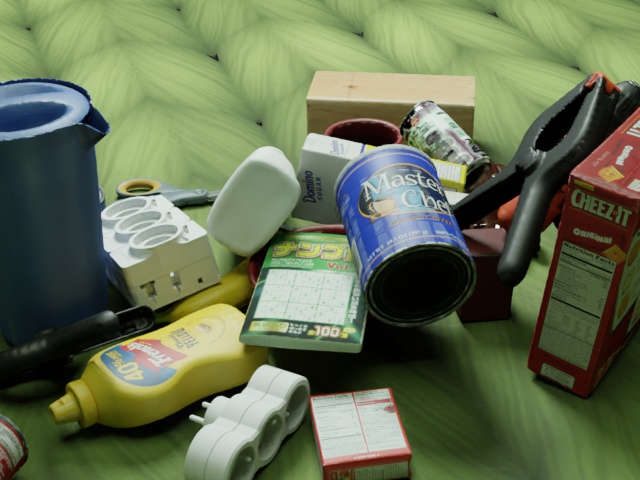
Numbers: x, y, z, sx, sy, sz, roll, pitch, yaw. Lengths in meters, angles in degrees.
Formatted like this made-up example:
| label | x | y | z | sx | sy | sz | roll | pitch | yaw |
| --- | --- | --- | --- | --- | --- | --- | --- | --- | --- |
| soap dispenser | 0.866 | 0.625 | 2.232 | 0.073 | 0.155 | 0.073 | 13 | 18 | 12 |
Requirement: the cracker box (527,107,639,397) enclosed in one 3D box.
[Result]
| label | x | y | z | sx | sy | sz | roll | pitch | yaw |
| --- | --- | --- | --- | --- | --- | --- | --- | --- | --- |
| cracker box | 0.263 | 0.008 | 0.958 | 0.072 | 0.214 | 0.163 | 24 | 39 | 26 |

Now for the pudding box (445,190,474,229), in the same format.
| label | x | y | z | sx | sy | sz | roll | pitch | yaw |
| --- | --- | --- | --- | --- | --- | --- | --- | --- | --- |
| pudding box | 0.103 | -0.009 | 1.113 | 0.113 | 0.090 | 0.039 | 6 | 31 | 13 |

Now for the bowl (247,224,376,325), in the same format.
| label | x | y | z | sx | sy | sz | roll | pitch | yaw |
| --- | --- | --- | --- | --- | --- | --- | --- | --- | --- |
| bowl | 0.010 | 0.047 | 1.059 | 0.162 | 0.055 | 0.162 | -1 | 31 | 0 |

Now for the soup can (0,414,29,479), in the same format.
| label | x | y | z | sx | sy | sz | roll | pitch | yaw |
| --- | --- | --- | --- | --- | --- | --- | --- | --- | --- |
| soup can | -0.280 | 0.188 | 0.826 | 0.068 | 0.068 | 0.102 | 7 | 33 | 13 |

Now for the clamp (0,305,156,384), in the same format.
| label | x | y | z | sx | sy | sz | roll | pitch | yaw |
| --- | --- | --- | --- | --- | --- | --- | --- | --- | --- |
| clamp | -0.232 | 0.096 | 0.970 | 0.172 | 0.039 | 0.120 | -19 | -9 | 16 |

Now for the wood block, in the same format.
| label | x | y | z | sx | sy | sz | roll | pitch | yaw |
| --- | --- | --- | --- | --- | --- | --- | --- | --- | --- |
| wood block | 0.092 | -0.155 | 1.356 | 0.206 | 0.090 | 0.090 | 4 | 33 | 7 |

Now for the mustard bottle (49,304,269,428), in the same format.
| label | x | y | z | sx | sy | sz | roll | pitch | yaw |
| --- | --- | --- | --- | --- | --- | --- | --- | --- | --- |
| mustard bottle | -0.147 | 0.119 | 0.945 | 0.191 | 0.058 | 0.096 | -21 | 34 | -28 |

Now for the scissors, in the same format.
| label | x | y | z | sx | sy | sz | roll | pitch | yaw |
| --- | --- | --- | --- | --- | --- | --- | --- | --- | --- |
| scissors | -0.157 | -0.059 | 1.278 | 0.201 | 0.016 | 0.096 | -13 | 33 | -19 |

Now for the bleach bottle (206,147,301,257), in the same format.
| label | x | y | z | sx | sy | sz | roll | pitch | yaw |
| --- | --- | --- | --- | --- | --- | --- | --- | --- | --- |
| bleach bottle | -0.064 | -0.061 | 1.155 | 0.068 | 0.103 | 0.251 | 35 | 13 | -8 |

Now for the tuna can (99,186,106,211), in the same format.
| label | x | y | z | sx | sy | sz | roll | pitch | yaw |
| --- | --- | --- | --- | --- | --- | --- | --- | --- | --- |
| tuna can | -0.288 | -0.035 | 1.225 | 0.086 | 0.034 | 0.086 | -1 | 31 | 0 |

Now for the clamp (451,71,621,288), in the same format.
| label | x | y | z | sx | sy | sz | roll | pitch | yaw |
| --- | --- | --- | --- | --- | --- | --- | --- | --- | --- |
| clamp | 0.198 | -0.056 | 0.959 | 0.036 | 0.210 | 0.164 | 35 | 13 | -24 |

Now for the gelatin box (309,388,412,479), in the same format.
| label | x | y | z | sx | sy | sz | roll | pitch | yaw |
| --- | --- | --- | --- | --- | --- | --- | --- | --- | --- |
| gelatin box | 0.032 | 0.164 | 0.891 | 0.073 | 0.030 | 0.089 | -7 | 31 | -6 |

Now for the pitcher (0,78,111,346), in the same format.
| label | x | y | z | sx | sy | sz | roll | pitch | yaw |
| --- | --- | --- | --- | --- | --- | --- | --- | --- | --- |
| pitcher | -0.276 | -0.021 | 1.000 | 0.144 | 0.243 | 0.149 | -23 | 37 | -31 |

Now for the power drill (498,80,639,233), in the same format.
| label | x | y | z | sx | sy | sz | roll | pitch | yaw |
| --- | --- | --- | --- | --- | --- | --- | --- | --- | --- |
| power drill | 0.276 | -0.061 | 1.074 | 0.057 | 0.184 | 0.187 | 50 | 14 | 33 |

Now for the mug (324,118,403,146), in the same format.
| label | x | y | z | sx | sy | sz | roll | pitch | yaw |
| --- | --- | --- | --- | --- | --- | --- | --- | --- | --- |
| mug | 0.054 | -0.081 | 1.243 | 0.093 | 0.081 | 0.117 | -8 | 32 | -11 |

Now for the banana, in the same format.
| label | x | y | z | sx | sy | sz | roll | pitch | yaw |
| --- | --- | --- | --- | --- | --- | --- | --- | --- | --- |
| banana | -0.086 | 0.038 | 1.094 | 0.070 | 0.037 | 0.197 | 23 | 39 | 33 |

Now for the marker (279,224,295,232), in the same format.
| label | x | y | z | sx | sy | sz | roll | pitch | yaw |
| --- | --- | --- | --- | --- | --- | --- | --- | --- | --- |
| marker | -0.008 | 0.001 | 1.169 | 0.121 | 0.020 | 0.020 | 17 | 36 | 27 |

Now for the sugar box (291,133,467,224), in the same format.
| label | x | y | z | sx | sy | sz | roll | pitch | yaw |
| --- | --- | --- | --- | --- | --- | --- | --- | --- | --- |
| sugar box | 0.062 | -0.052 | 1.153 | 0.176 | 0.093 | 0.048 | 14 | 36 | 5 |

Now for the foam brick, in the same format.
| label | x | y | z | sx | sy | sz | roll | pitch | yaw |
| --- | --- | --- | --- | --- | --- | --- | --- | --- | --- |
| foam brick | 0.161 | 0.034 | 1.053 | 0.051 | 0.078 | 0.053 | -3 | 31 | -7 |

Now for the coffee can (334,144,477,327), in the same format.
| label | x | y | z | sx | sy | sz | roll | pitch | yaw |
| --- | --- | --- | --- | --- | --- | --- | --- | --- | --- |
| coffee can | 0.076 | -0.006 | 0.979 | 0.102 | 0.103 | 0.140 | -6 | 43 | -8 |
